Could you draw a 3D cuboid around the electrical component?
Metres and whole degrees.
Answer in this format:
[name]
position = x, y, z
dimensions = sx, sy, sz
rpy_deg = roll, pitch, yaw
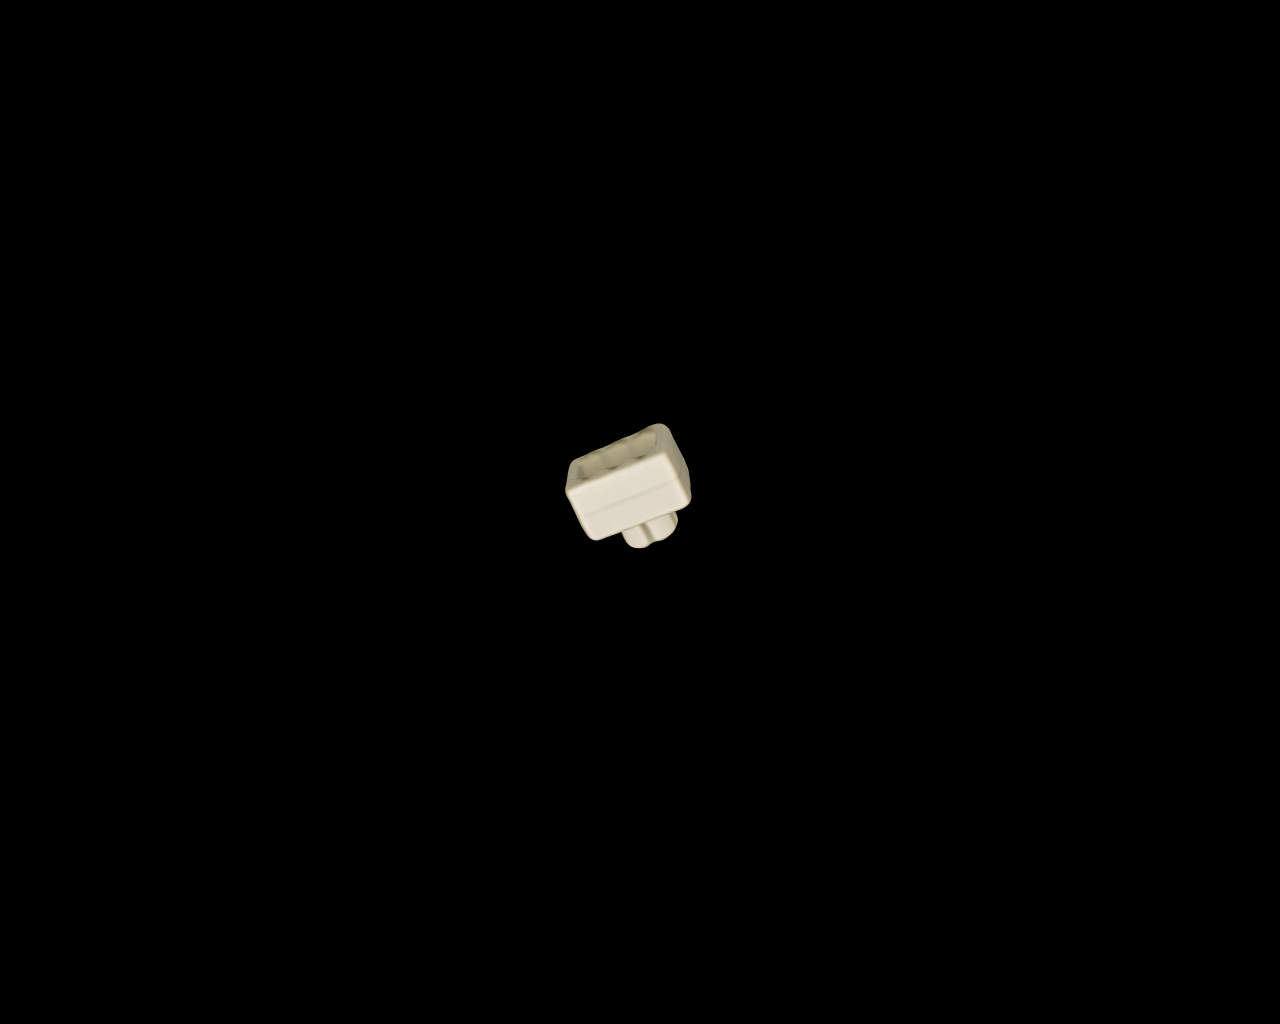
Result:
[electrical component]
position = 0.001, -0.003, 0.650
dimensions = 0.066, 0.076, 0.047
rpy_deg = -22, 25, 10
